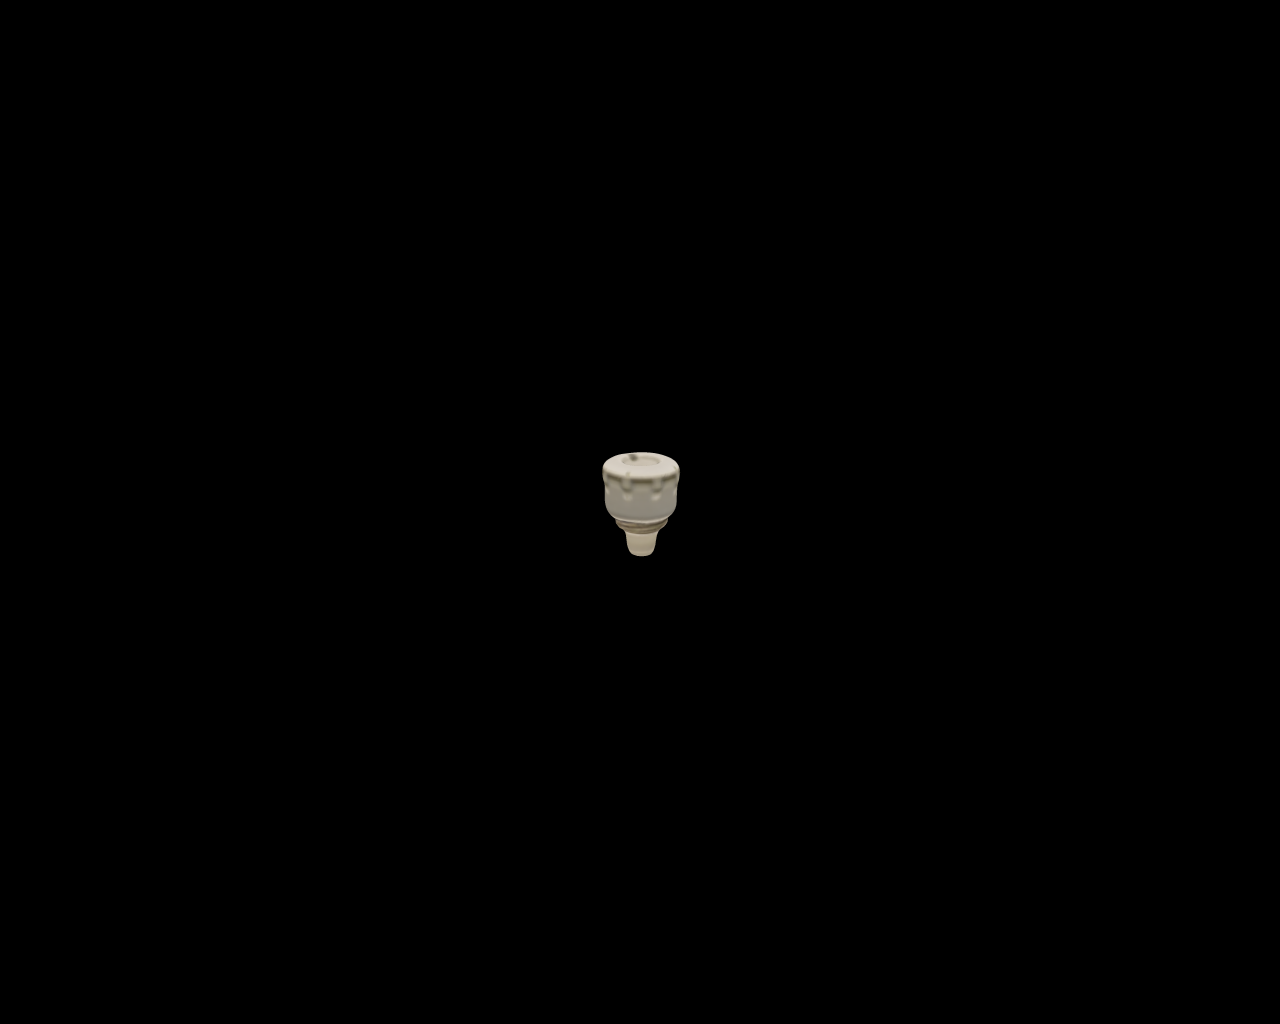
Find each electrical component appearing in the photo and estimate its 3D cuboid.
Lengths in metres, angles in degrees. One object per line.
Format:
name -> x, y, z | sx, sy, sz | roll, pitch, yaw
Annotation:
electrical component -> 0.001, -0.003, 0.650 | 0.048, 0.062, 0.048 | 0, 19, 0
